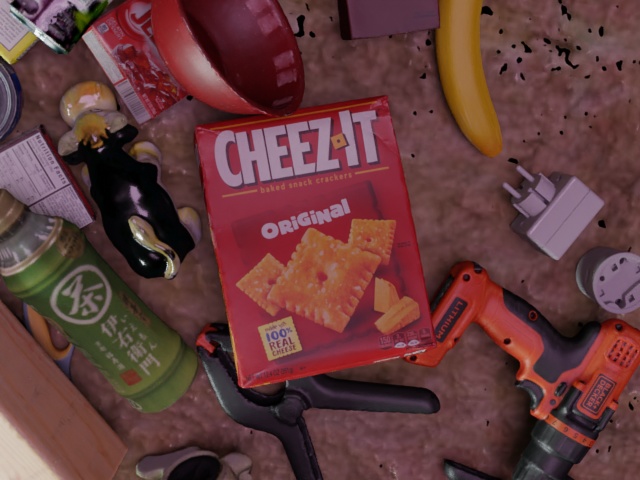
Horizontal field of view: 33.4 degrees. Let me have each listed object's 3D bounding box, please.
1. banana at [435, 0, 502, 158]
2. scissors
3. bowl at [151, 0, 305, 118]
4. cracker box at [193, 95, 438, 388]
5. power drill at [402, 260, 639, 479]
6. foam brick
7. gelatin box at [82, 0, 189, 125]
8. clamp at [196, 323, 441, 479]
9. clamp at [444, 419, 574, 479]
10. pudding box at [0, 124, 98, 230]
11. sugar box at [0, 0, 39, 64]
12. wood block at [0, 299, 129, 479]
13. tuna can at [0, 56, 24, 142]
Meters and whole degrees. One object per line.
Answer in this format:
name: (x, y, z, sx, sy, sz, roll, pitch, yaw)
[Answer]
banana: (0.131, -0.169, 0.907, 0.069, 0.037, 0.198, 2, 100, -9)
scissors: (-0.237, 0.132, 0.912, 0.096, 0.016, 0.202, -7, 101, -6)
bowl: (-0.081, -0.159, 0.834, 0.055, 0.162, 0.162, -25, 105, 27)
cracker box: (-0.006, 0.001, 0.873, 0.164, 0.072, 0.214, -10, 86, -8)
power drill: (0.168, 0.119, 0.939, 0.187, 0.057, 0.184, 31, 93, -4)
foam brick: (0.055, -0.196, 0.883, 0.078, 0.051, 0.053, -8, 102, -7)
gelatin box: (-0.137, -0.150, 0.855, 0.073, 0.030, 0.089, -41, 107, -31)
clamp: (-0.012, 0.136, 0.925, 0.210, 0.036, 0.165, 44, 106, -7)
clamp: (0.194, 0.240, 0.990, 0.120, 0.039, 0.171, -25, 96, 3)
pudding box: (-0.252, -0.029, 0.869, 0.113, 0.039, 0.090, -29, 104, -5)
sugar box: (-0.213, -0.232, 0.837, 0.176, 0.048, 0.093, -45, 104, -3)
wood block: (-0.262, 0.134, 0.853, 0.091, 0.090, 0.206, -30, 106, 21)
tuna can: (-0.282, -0.113, 0.852, 0.086, 0.034, 0.086, -2, 100, -9)
